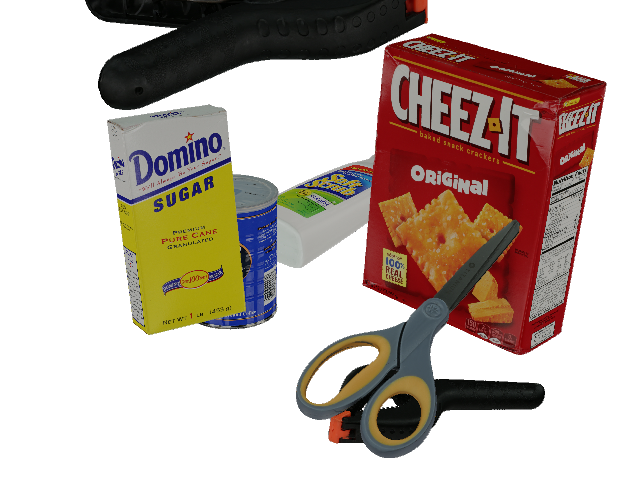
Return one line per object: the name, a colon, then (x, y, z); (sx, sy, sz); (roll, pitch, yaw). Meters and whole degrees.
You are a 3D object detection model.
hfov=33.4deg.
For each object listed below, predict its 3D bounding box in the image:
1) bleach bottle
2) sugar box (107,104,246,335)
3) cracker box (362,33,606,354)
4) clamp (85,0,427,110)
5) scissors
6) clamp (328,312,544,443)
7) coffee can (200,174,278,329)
bleach bottle: (0.027, -0.055, 1.348); (0.103, 0.068, 0.250); (26, 43, 34)
sugar box: (-0.117, -0.018, 0.886); (0.093, 0.176, 0.048); (-13, 20, -26)
cracker box: (0.120, -0.037, 0.842); (0.164, 0.214, 0.071); (25, 33, 36)
clamp: (-0.030, -0.101, 0.501); (0.171, 0.039, 0.120); (-7, 41, -1)
scissors: (0.078, 0.065, 0.686); (0.201, 0.096, 0.016); (-30, -31, -16)
clamp: (0.096, 0.141, 0.989); (0.165, 0.036, 0.209); (28, 36, 33)
coffee can: (-0.097, 0.011, 1.156); (0.103, 0.140, 0.103); (1, 23, -1)
